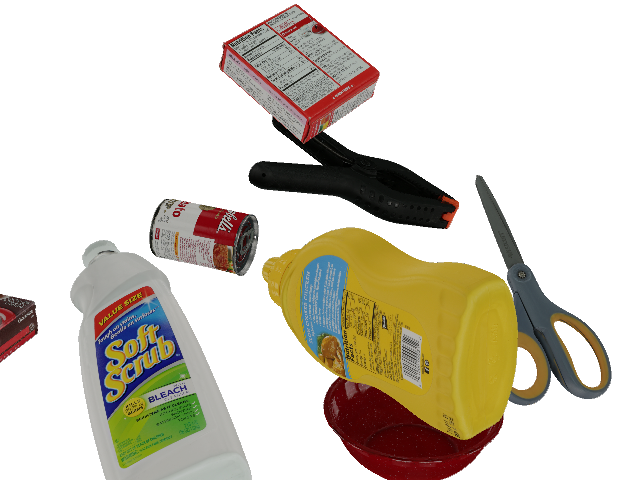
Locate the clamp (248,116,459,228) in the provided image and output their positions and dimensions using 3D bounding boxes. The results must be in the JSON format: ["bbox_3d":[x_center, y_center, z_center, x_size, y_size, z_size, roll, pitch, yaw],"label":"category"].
[{"bbox_3d":[0.031,-0.058,1.031,0.210,0.036,0.164,24,29,2],"label":"clamp"}]

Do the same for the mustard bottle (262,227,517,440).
[{"bbox_3d":[0.030,0.044,0.656,0.058,0.096,0.192,-21,28,-37],"label":"mustard bottle"}]

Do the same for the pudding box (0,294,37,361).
[{"bbox_3d":[-0.322,0.077,0.940,0.114,0.039,0.090,8,25,19],"label":"pudding box"}]

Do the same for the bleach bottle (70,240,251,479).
[{"bbox_3d":[-0.140,0.095,0.800,0.102,0.068,0.251,-23,49,-10],"label":"bleach bottle"}]

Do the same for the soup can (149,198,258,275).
[{"bbox_3d":[-0.127,-0.004,1.165,0.102,0.068,0.068,12,3,15],"label":"soup can"}]

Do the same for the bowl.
[{"bbox_3d":[0.083,0.172,0.971,0.162,0.055,0.162,0,27,0],"label":"bowl"}]

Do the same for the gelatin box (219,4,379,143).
[{"bbox_3d":[-0.015,-0.119,0.753,0.073,0.089,0.030,-37,-21,-31],"label":"gelatin box"}]

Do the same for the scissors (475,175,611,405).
[{"bbox_3d":[0.142,0.043,0.818,0.096,0.202,0.016,-27,-25,-17],"label":"scissors"}]
